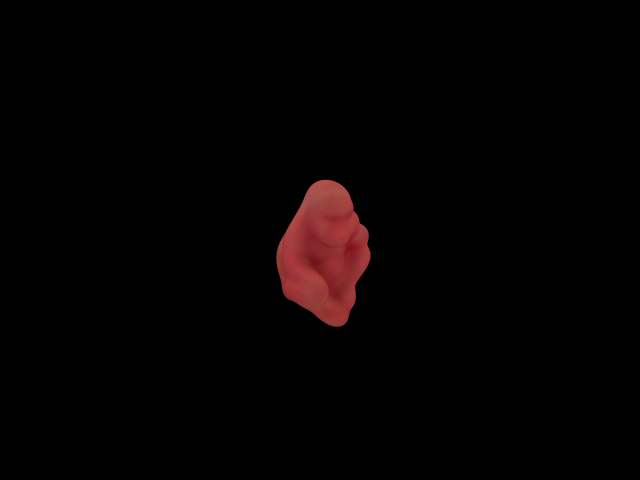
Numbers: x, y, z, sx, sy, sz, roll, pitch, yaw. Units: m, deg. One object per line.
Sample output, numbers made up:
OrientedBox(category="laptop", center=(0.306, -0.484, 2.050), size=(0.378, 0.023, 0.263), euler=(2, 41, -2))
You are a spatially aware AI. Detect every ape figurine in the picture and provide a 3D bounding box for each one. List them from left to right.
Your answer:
OrientedBox(category="ape figurine", center=(0.004, 0.001, 0.400), size=(0.078, 0.092, 0.076), euler=(-25, 44, -28))
